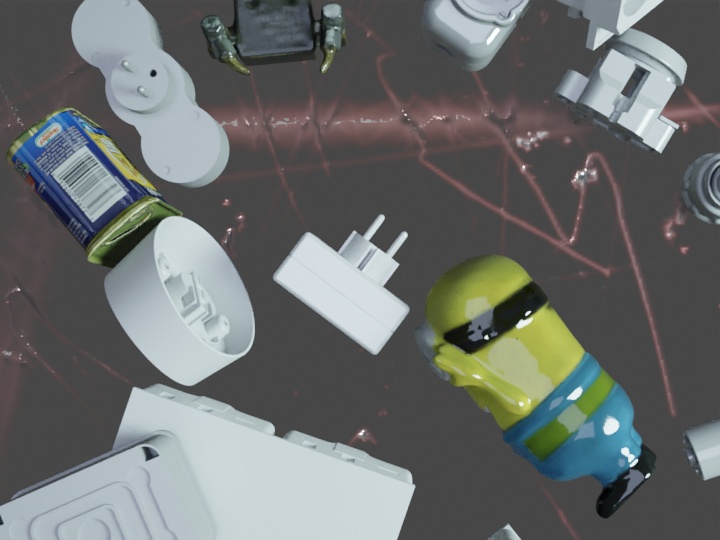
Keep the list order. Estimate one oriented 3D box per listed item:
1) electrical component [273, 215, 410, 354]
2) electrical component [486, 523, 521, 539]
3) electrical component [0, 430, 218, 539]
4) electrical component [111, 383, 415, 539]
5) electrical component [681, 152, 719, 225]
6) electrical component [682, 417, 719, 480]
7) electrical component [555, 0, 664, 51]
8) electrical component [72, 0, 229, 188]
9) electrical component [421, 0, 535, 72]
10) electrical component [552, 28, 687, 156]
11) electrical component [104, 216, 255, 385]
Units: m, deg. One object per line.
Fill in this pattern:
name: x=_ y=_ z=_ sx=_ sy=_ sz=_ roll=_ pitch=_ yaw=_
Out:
electrical component: x=0.000 y=0.000 z=0.704 sx=0.083 sy=0.047 sz=0.075 roll=37 pitch=91 yaw=2
electrical component: x=0.115 y=0.275 z=0.690 sx=0.105 sy=0.060 sz=0.186 roll=-39 pitch=88 yaw=1
electrical component: x=-0.151 y=0.152 z=0.641 sx=0.113 sy=0.057 sz=0.078 roll=-24 pitch=89 yaw=2
electrical component: x=-0.070 y=0.153 z=0.698 sx=0.186 sy=0.060 sz=0.105 roll=19 pitch=90 yaw=2
electrical component: x=0.236 y=-0.054 z=0.688 sx=0.048 sy=0.062 sz=0.048 roll=0 pitch=89 yaw=2
electrical component: x=0.244 y=0.111 z=0.697 sx=0.065 sy=0.044 sz=0.044 roll=-20 pitch=89 yaw=7
electrical component: x=0.171 y=-0.202 z=0.667 sx=0.063 sy=0.078 sz=0.121 roll=33 pitch=55 yaw=28
electrical component: x=-0.139 y=-0.118 z=0.697 sx=0.052 sy=0.074 sz=0.138 roll=-32 pitch=88 yaw=1
electrical component: x=0.084 y=-0.182 z=0.696 sx=0.054 sy=0.059 sz=0.095 roll=36 pitch=91 yaw=2
electrical component: x=0.173 y=-0.118 z=0.694 sx=0.078 sy=0.058 sz=0.057 roll=31 pitch=93 yaw=2
electrical component: x=-0.113 y=0.021 z=0.685 sx=0.064 sy=0.099 sz=0.099 roll=-37 pitch=88 yaw=8
